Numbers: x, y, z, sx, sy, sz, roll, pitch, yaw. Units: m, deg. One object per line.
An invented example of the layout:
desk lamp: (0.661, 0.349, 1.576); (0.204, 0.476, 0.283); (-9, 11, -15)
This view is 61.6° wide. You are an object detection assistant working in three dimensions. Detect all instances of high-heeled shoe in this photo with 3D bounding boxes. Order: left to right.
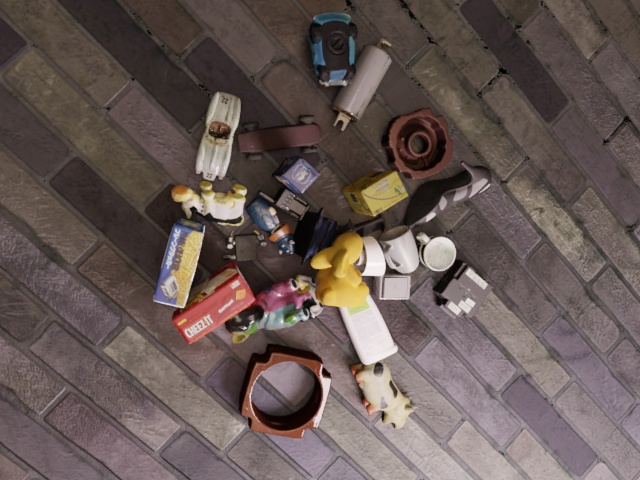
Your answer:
high-heeled shoe: (0.330, -0.100, 1.377); (0.248, 0.086, 0.145); (-46, 135, 12)

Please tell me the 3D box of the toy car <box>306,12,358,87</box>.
toy car: (0.026, -0.432, 1.239); (0.109, 0.103, 0.161); (-9, 101, -13)

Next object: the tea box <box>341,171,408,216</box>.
tea box: (0.124, -0.112, 1.261); (0.098, 0.170, 0.068); (-32, 102, -10)

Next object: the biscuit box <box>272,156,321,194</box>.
biscuit box: (-0.058, -0.146, 1.198); (0.062, 0.203, 0.059); (42, 87, -13)

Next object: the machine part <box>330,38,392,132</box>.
machine part: (0.097, -0.371, 1.276); (0.079, 0.079, 0.243); (28, 90, -14)

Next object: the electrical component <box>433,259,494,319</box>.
electrical component: (0.366, 0.136, 1.400); (0.115, 0.058, 0.134); (40, 86, -12)

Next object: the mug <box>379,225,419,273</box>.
mug: (0.200, 0.033, 1.331); (0.107, 0.081, 0.109); (62, 37, -17)

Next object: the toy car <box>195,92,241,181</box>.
toy car: (-0.232, -0.235, 1.225); (0.073, 0.056, 0.201); (13, 92, -14)

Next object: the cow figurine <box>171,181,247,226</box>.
cow figurine: (-0.255, -0.079, 1.229); (0.167, 0.068, 0.098); (4, 125, -12)

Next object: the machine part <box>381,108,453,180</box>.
machine part: (0.242, -0.237, 1.334); (0.179, 0.056, 0.179); (-2, 97, -14)

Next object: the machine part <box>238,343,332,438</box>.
machine part: (-0.086, 0.364, 1.307); (0.201, 0.087, 0.201); (15, 94, -13)

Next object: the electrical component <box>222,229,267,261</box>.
electrical component: (-0.178, 0.012, 1.269); (0.102, 0.045, 0.078); (3, 94, -13)

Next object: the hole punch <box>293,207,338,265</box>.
hole punch: (-0.003, -0.004, 1.276); (0.092, 0.116, 0.142); (22, 92, -22)

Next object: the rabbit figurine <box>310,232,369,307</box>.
rabbit figurine: (0.042, 0.061, 1.230); (0.122, 0.162, 0.173); (19, 92, 31)

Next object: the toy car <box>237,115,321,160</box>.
toy car: (-0.095, -0.240, 1.258); (0.202, 0.053, 0.089); (-11, 108, -16)

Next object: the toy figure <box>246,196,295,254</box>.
toy figure: (-0.109, -0.033, 1.269); (0.058, 0.064, 0.154); (-45, 100, -24)

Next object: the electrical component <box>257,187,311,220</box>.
electrical component: (-0.086, -0.096, 1.265); (0.119, 0.075, 0.047); (34, 89, -11)

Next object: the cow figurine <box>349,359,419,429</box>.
cow figurine: (0.168, 0.391, 1.371); (0.127, 0.085, 0.194); (-23, 99, -4)

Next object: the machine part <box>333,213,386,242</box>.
machine part: (0.100, -0.027, 1.319); (0.139, 0.084, 0.039); (-18, 58, -21)

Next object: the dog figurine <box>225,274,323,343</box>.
dog figurine: (-0.121, 0.168, 1.272); (0.219, 0.191, 0.108); (-23, 82, 20)
